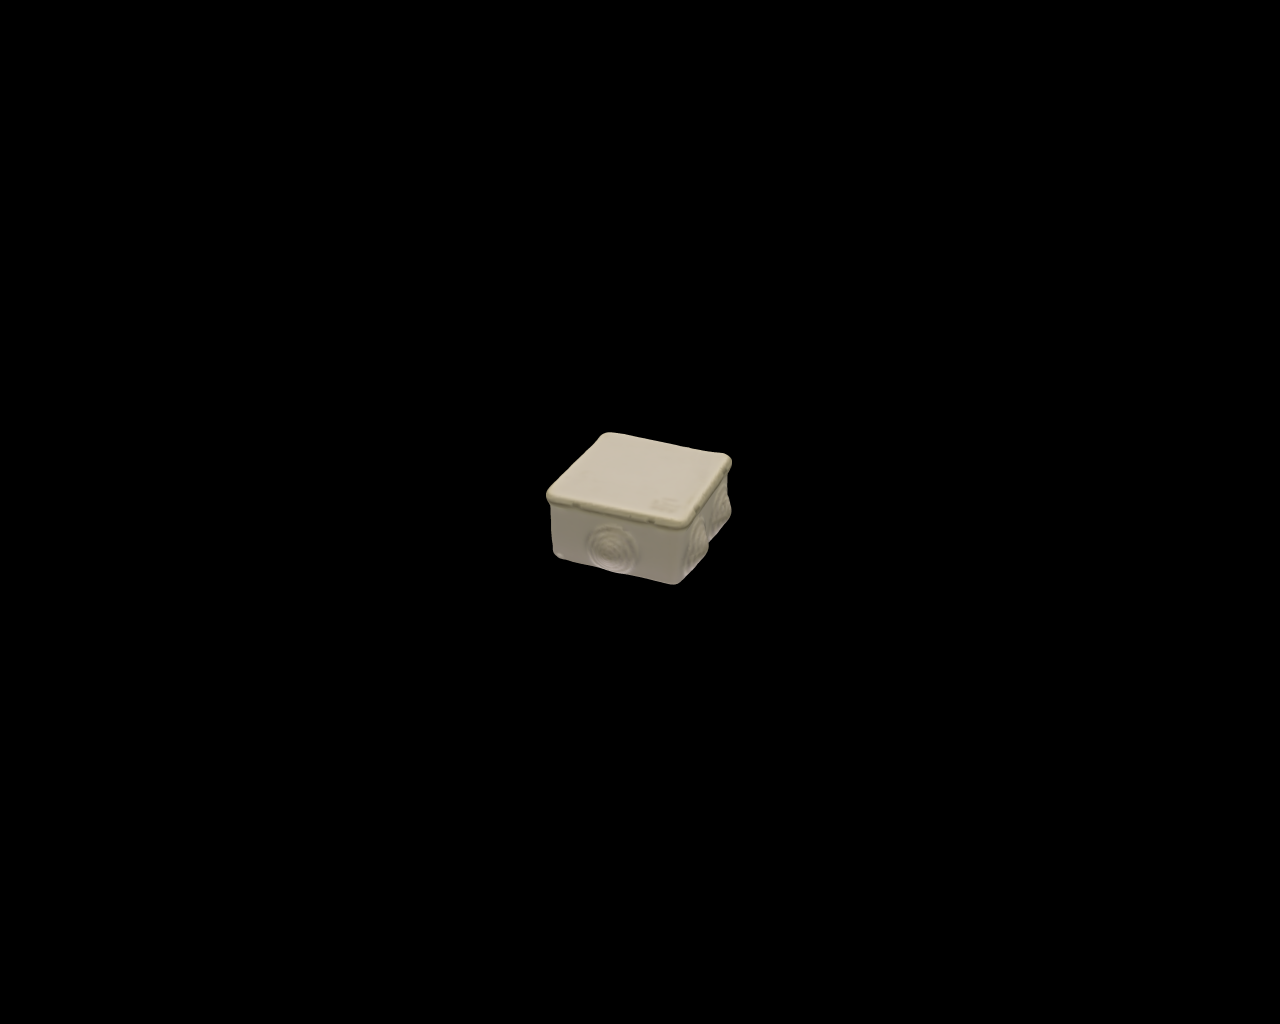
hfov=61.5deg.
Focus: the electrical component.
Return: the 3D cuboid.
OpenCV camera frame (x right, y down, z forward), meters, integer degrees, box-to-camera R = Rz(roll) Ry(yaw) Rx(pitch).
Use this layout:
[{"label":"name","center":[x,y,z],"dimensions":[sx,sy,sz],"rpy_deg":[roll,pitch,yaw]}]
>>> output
[{"label":"electrical component","center":[0.001,-0.003,0.650],"dimensions":[0.100,0.048,0.100],"rpy_deg":[12,33,19]}]
